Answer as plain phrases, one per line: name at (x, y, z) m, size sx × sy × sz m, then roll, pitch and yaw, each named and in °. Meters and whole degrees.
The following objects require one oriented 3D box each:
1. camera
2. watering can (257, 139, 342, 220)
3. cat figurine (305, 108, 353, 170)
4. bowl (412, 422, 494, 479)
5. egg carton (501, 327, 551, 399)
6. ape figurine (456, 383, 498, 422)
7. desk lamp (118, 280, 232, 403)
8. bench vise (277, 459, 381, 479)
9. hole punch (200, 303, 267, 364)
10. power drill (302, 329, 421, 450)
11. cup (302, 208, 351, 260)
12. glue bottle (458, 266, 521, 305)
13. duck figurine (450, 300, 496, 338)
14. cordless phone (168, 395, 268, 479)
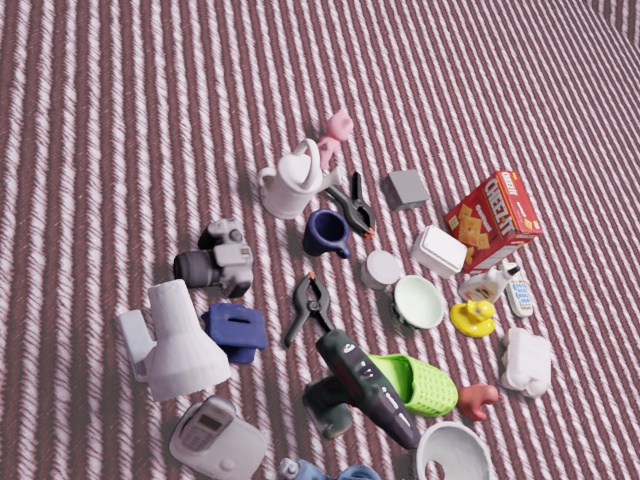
camera at (-0.200, 0.032, 1.067) m, size 0.137 × 0.100 × 0.143 m, roll -5°, pitch 64°, yaw -29°
watering can at (-0.039, -0.134, 1.189) m, size 0.173 × 0.193 × 0.101 m, roll -21°, pitch 72°, yaw -34°
cat figurine at (0.033, -0.244, 1.339) m, size 0.067 × 0.117 × 0.128 m, roll 36°, pitch 52°, yaw -4°
bowl at (0.235, 0.430, 1.069) m, size 0.168 × 0.074 × 0.167 m, roll 13°, pitch 57°, yaw -20°
egg carton at (0.458, 0.274, 1.279) m, size 0.107 × 0.069 × 0.150 m, roll 24°, pitch 54°, yaw -12°
ape figurine at (0.327, 0.324, 1.168) m, size 0.076 × 0.092 × 0.078 m, roll 38°, pitch 52°, yaw -2°
desk lamp at (-0.236, 0.164, 0.900) m, size 0.118 × 0.213 × 0.203 m, roll -14°, pitch 69°, yaw -32°
bench vise at (0.037, 0.407, 0.890) m, size 0.208 × 0.219 × 0.121 m, roll 16°, pitch 56°, yaw -18°
hole punch at (-0.153, 0.159, 1.022) m, size 0.109 × 0.091 × 0.101 m, roll 11°, pitch 58°, yaw -21°
power drill at (0.056, 0.273, 0.987) m, size 0.076 × 0.208 × 0.229 m, roll -26°, pitch 76°, yaw -35°
cup at (0.011, 0.004, 1.195) m, size 0.092 × 0.094 × 0.117 m, roll -32°, pitch 79°, yaw -37°
glue bottle at (0.387, 0.097, 1.282) m, size 0.078 × 0.173 × 0.037 m, roll 36°, pitch 52°, yaw -3°
duck figurine at (0.355, 0.168, 1.278) m, size 0.105 × 0.086 × 0.077 m, roll 29°, pitch 53°, yaw -9°
cordless phone at (-0.144, 0.303, 0.882) m, size 0.148 × 0.184 × 0.094 m, roll 28°, pitch 53°, yaw -9°
